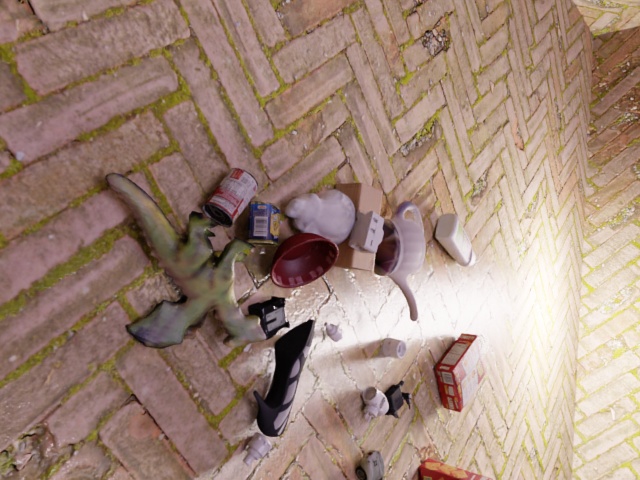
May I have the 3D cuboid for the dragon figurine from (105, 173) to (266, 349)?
[{"bbox_3d":[-0.248,0.078,0.918,0.406,0.122,0.245,33,74,-33],"label":"dragon figurine"}]

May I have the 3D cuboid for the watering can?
[{"bbox_3d":[0.225,0.063,1.434,0.224,0.104,0.348,2,88,-47],"label":"watering can"}]

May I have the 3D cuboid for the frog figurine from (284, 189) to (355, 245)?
[{"bbox_3d":[0.004,-0.059,1.178,0.137,0.124,0.157,-51,144,5],"label":"frog figurine"}]
